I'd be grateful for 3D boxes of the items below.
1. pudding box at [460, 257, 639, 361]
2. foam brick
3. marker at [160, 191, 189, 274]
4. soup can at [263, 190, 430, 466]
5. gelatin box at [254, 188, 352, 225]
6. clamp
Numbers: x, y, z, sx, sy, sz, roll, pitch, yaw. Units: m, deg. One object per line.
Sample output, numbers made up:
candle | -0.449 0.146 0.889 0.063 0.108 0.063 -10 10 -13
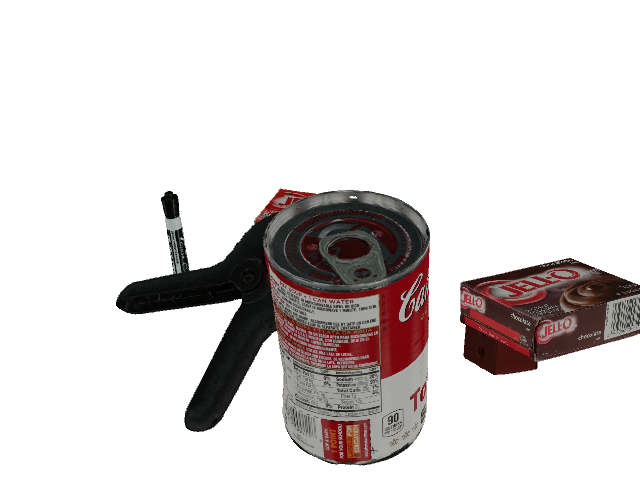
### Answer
pudding box | 0.175 0.049 0.800 0.113 0.039 0.090 -9 20 -28
foam brick | 0.171 0.080 1.003 0.051 0.078 0.053 -7 18 -27
marker | -0.159 0.002 1.182 0.020 0.121 0.020 -5 26 2
soup can | 0.013 0.039 0.461 0.068 0.102 0.068 -2 35 2
gelatin box | -0.006 -0.017 0.950 0.089 0.030 0.073 9 26 13
clamp | -0.041 0.042 0.681 0.171 0.120 0.039 -30 -28 5
